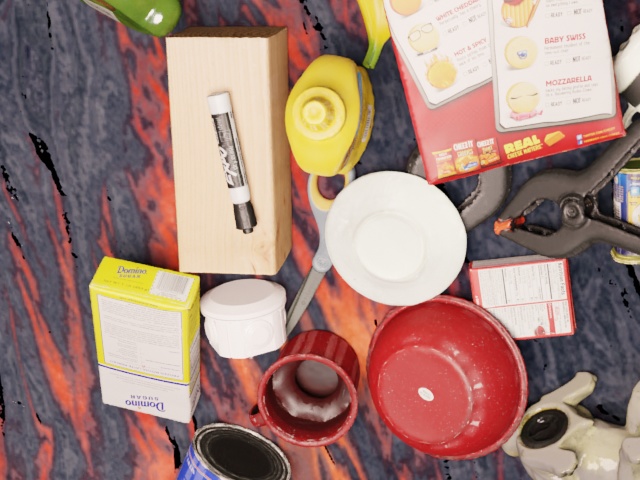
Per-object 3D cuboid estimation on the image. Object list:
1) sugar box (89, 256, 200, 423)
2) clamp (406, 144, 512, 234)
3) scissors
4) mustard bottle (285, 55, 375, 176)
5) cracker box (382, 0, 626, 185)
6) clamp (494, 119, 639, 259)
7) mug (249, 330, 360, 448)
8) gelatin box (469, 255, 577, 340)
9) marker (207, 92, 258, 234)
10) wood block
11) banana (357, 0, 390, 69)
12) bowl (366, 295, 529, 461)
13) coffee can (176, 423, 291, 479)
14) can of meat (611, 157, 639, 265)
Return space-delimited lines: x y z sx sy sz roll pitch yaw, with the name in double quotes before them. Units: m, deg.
"sugar box" -0.161 0.097 1.002 0.093 0.048 0.176 13 138 5
"clamp" 0.126 -0.090 0.936 0.164 0.036 0.210 27 112 -4
"scissors" -0.007 0.001 0.999 0.096 0.016 0.202 43 108 -3
"mustard bottle" 0.008 -0.100 0.868 0.058 0.191 0.096 12 97 6
"cracker box" 0.138 -0.168 0.841 0.164 0.072 0.213 -14 112 6
"clamp" 0.225 -0.037 0.904 0.172 0.039 0.120 -2 91 39
"mug" -0.016 0.141 1.008 0.117 0.081 0.093 -32 99 16
"gelatin box" 0.185 0.052 0.975 0.089 0.030 0.073 -7 104 12
"marker" -0.073 -0.063 0.894 0.020 0.020 0.121 -9 105 12
"wood block" -0.077 -0.082 0.947 0.091 0.090 0.206 1 107 9
"banana" 0.010 -0.243 0.905 0.069 0.037 0.198 -38 93 -8
"bowl" 0.105 0.134 0.974 0.162 0.055 0.162 7 104 27
"coffee can" -0.101 0.267 1.049 0.103 0.102 0.140 24 109 2
"can of meat" 0.303 -0.027 0.918 0.102 0.057 0.084 -2 104 9
